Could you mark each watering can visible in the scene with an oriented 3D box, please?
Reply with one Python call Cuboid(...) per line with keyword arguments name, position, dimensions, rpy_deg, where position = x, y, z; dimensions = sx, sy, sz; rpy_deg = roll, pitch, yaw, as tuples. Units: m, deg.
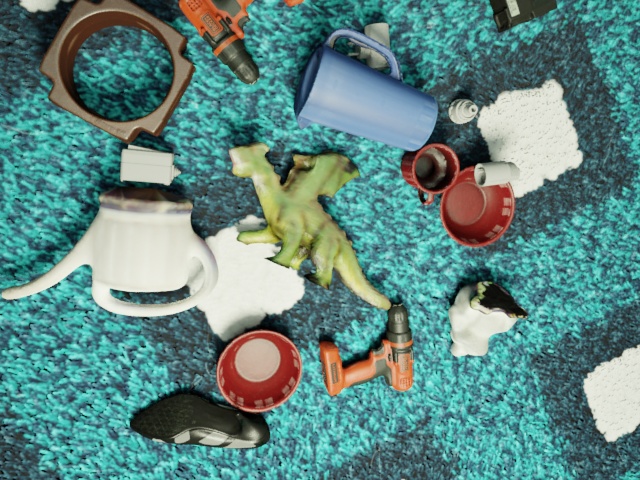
Cuboid(name="watering can", position=(-0.345, 0.019, 0.873), dimensions=(0.347, 0.104, 0.223), rpy_deg=(4, 97, -13))

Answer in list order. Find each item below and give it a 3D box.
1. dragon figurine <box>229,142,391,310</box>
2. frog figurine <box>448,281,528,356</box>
Cuboid(name="dragon figurine", position=(0.003, -0.048, 0.948), dimensions=(0.407, 0.122, 0.244), rpy_deg=(26, 84, -22))
Cuboid(name="frog figurine", position=(0.326, 0.165, 1.056), dimensions=(0.137, 0.125, 0.155), rpy_deg=(-1, 136, -20))
